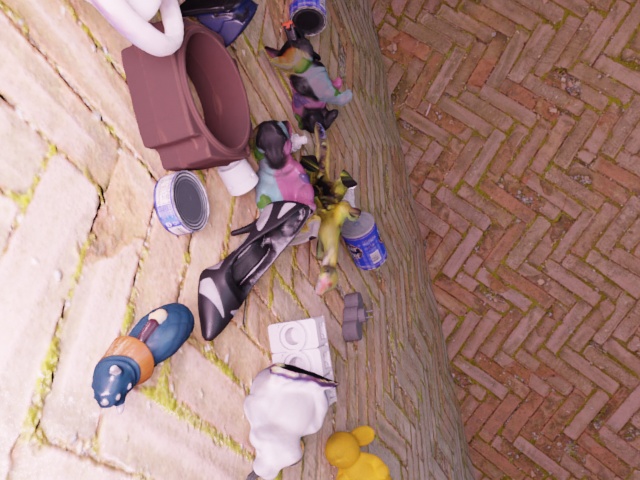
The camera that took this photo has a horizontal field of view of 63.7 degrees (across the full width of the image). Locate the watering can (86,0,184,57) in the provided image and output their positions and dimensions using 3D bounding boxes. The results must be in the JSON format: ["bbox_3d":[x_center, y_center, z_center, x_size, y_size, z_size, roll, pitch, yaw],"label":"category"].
[{"bbox_3d":[-0.264,-0.364,0.589,0.103,0.352,0.223,-30,-18,20],"label":"watering can"}]

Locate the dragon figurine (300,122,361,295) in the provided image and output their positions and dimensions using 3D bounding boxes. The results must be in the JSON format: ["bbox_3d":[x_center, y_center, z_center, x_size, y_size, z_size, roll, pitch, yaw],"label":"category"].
[{"bbox_3d":[0.003,-0.058,1.150,0.122,0.237,0.421,4,44,-7],"label":"dragon figurine"}]

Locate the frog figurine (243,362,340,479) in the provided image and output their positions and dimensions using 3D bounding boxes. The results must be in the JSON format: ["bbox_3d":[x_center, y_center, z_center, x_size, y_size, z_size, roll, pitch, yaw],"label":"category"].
[{"bbox_3d":[-0.056,0.278,0.796,0.136,0.161,0.123,25,-11,-40],"label":"frog figurine"}]
